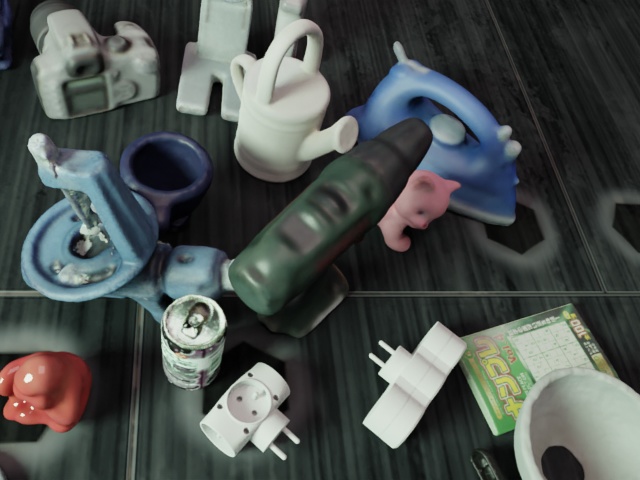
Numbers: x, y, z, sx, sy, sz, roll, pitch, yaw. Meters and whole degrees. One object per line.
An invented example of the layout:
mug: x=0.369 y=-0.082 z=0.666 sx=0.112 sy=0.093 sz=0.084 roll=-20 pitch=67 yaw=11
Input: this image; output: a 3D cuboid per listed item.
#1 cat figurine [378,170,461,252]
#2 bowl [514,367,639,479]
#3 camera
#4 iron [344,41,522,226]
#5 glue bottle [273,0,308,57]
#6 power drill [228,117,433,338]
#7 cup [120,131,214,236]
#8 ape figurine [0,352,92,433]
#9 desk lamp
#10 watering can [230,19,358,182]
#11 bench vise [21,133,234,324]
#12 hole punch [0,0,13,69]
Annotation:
cat figurine: x=0.091 y=-0.047 z=0.660 sx=0.128 sy=0.117 sz=0.067 roll=14 pitch=56 yaw=-6
bowl: x=0.257 y=0.216 z=0.562 sx=0.167 sy=0.074 sz=0.167 roll=7 pitch=57 yaw=-10
camera: x=-0.282 y=-0.236 z=0.692 sx=0.143 sy=0.101 sz=0.136 roll=-21 pitch=66 yaw=-26
iron: x=0.166 y=-0.133 z=0.721 sx=0.258 sy=0.141 sz=0.119 roll=36 pitch=56 yaw=9
glue bottle: x=-0.037 y=-0.306 z=0.759 sx=0.037 sy=0.173 sz=0.078 roll=11 pitch=56 yaw=-8
power drill: x=0.005 y=0.002 z=0.550 sx=0.075 sy=0.208 sz=0.230 roll=40 pitch=57 yaw=12
cup: x=-0.161 y=-0.041 z=0.603 sx=0.092 sy=0.095 sz=0.117 roll=4 pitch=57 yaw=-12
ape figurine: x=-0.231 y=0.122 z=0.481 sx=0.076 sy=0.092 sz=0.077 roll=-34 pitch=71 yaw=-30
desk lamp: x=-0.111 y=-0.294 z=0.706 sx=0.118 sy=0.213 sz=0.203 roll=5 pitch=57 yaw=-11
watering can: x=-0.032 y=-0.160 z=0.653 sx=0.173 sy=0.194 sz=0.101 roll=23 pitch=55 yaw=0
bench vise: x=-0.164 y=-0.010 z=0.506 sx=0.208 sy=0.219 sz=0.121 roll=-3 pitch=59 yaw=-16
hole punch: x=-0.423 y=-0.267 z=0.680 sx=0.101 sy=0.091 sz=0.108 roll=-7 pitch=60 yaw=-19
